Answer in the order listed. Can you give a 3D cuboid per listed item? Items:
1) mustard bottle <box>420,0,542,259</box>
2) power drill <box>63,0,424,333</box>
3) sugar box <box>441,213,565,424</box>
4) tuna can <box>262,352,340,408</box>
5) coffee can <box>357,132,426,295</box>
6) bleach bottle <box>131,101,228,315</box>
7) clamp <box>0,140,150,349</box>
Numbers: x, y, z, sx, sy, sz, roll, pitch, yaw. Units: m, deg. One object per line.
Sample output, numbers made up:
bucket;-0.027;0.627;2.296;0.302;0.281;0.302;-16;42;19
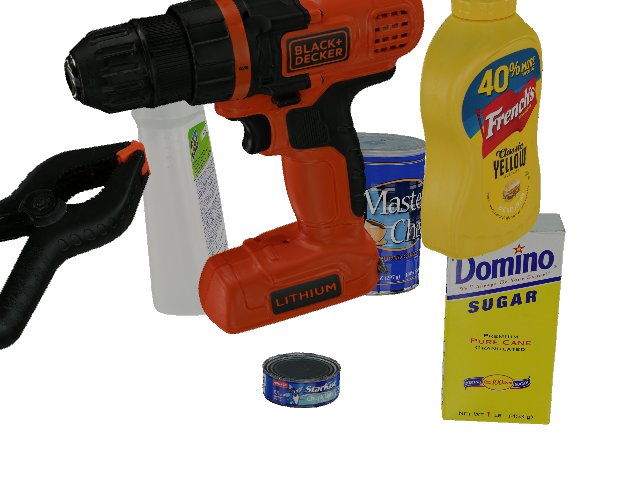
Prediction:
mustard bottle;0.107;-0.089;0.705;0.096;0.192;0.058;-24;33;-34
power drill;-0.033;-0.042;0.563;0.184;0.188;0.057;-15;39;-18
sugar box;0.149;0.065;0.885;0.093;0.176;0.048;1;23;5
tuna can;-0.021;0.152;1.165;0.086;0.034;0.086;2;13;-1
coffee can;0.049;-0.028;1.039;0.103;0.140;0.103;2;15;-1
bleach bottle;-0.122;-0.063;0.919;0.068;0.251;0.102;1;30;6
clamp;-0.188;-0.014;0.690;0.120;0.039;0.171;32;55;18
